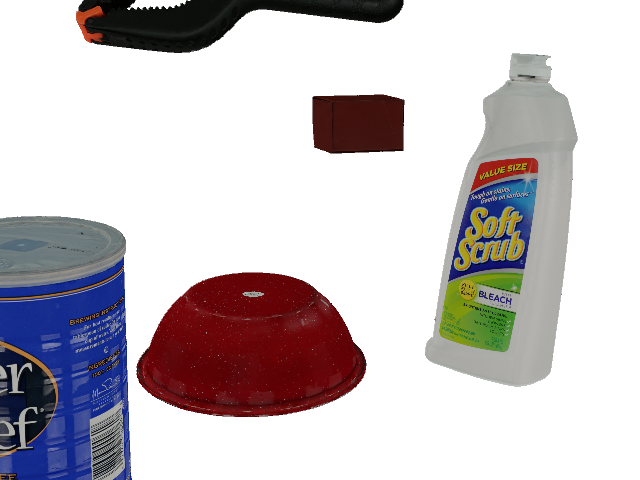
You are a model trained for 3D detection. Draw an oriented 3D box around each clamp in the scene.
[{"bbox_3d":[-0.059,-0.176,0.717,0.210,0.165,0.036,-31,-17,-8],"label":"clamp"}]

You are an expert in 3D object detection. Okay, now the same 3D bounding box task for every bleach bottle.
[{"bbox_3d":[0.144,-0.019,0.835,0.103,0.251,0.067,14,16,39],"label":"bleach bottle"}]

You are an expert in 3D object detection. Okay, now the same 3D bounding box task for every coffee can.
[{"bbox_3d":[-0.150,0.067,0.551,0.103,0.140,0.103,1,16,0],"label":"coffee can"}]

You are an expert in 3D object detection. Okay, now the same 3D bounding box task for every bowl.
[{"bbox_3d":[-0.047,0.062,0.742,0.162,0.055,0.162,0,18,0],"label":"bowl"}]

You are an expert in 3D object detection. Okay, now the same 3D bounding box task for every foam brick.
[{"bbox_3d":[0.037,-0.114,1.040,0.078,0.051,0.053,-4,14,-20],"label":"foam brick"}]

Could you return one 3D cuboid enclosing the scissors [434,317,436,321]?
[{"bbox_3d":[0.146,0.037,1.063,0.201,0.016,0.096,-12,38,-44],"label":"scissors"}]
